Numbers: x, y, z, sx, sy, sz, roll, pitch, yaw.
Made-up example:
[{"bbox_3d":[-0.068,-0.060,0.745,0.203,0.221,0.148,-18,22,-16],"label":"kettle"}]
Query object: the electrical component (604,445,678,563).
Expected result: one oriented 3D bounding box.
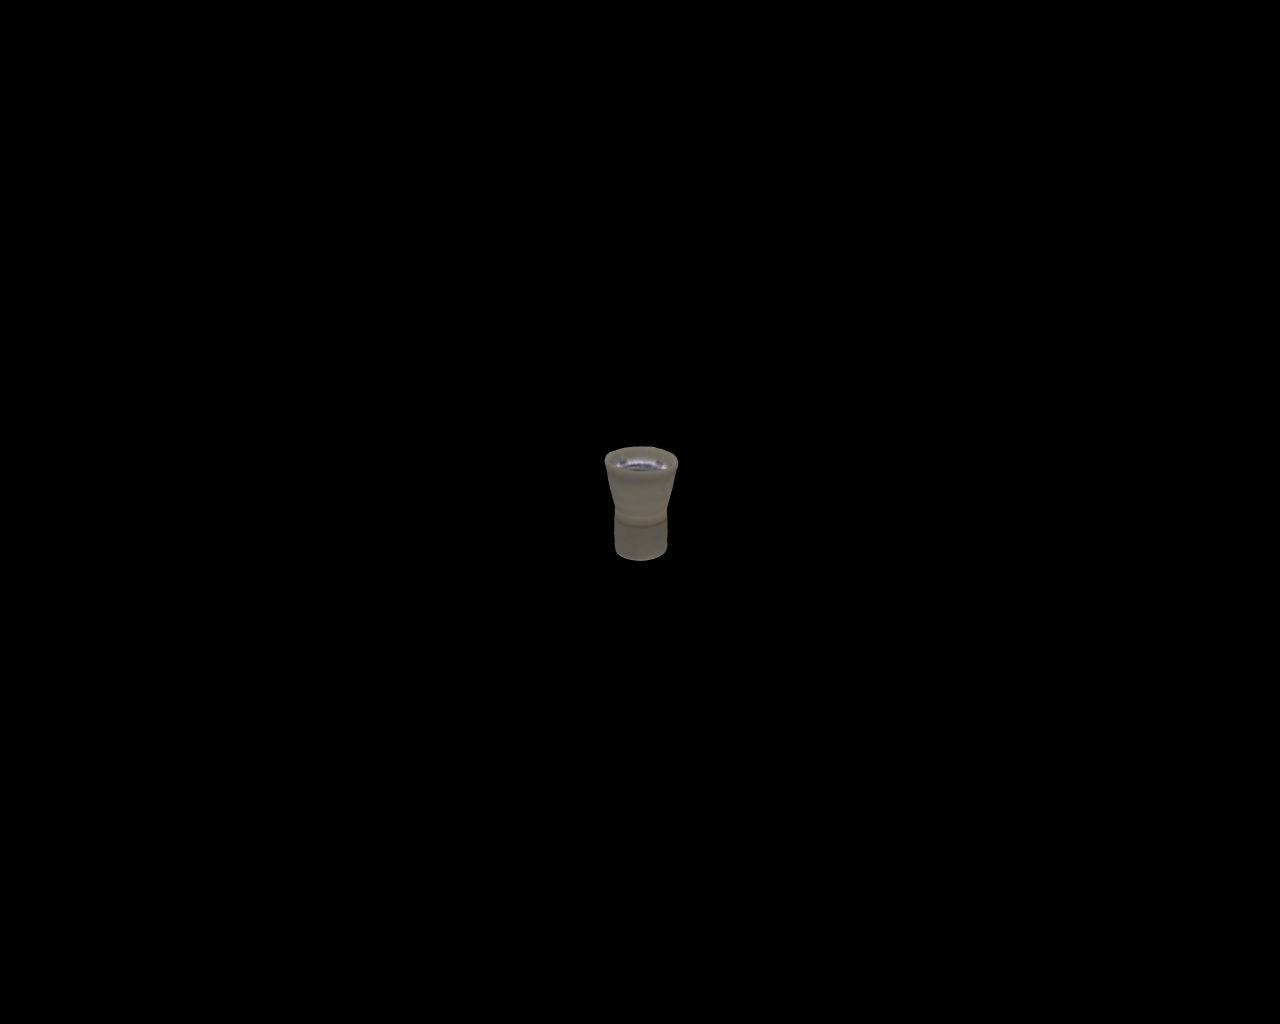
[{"bbox_3d":[0.001,-0.003,0.650,0.044,0.065,0.044,0,24,0],"label":"electrical component"}]
